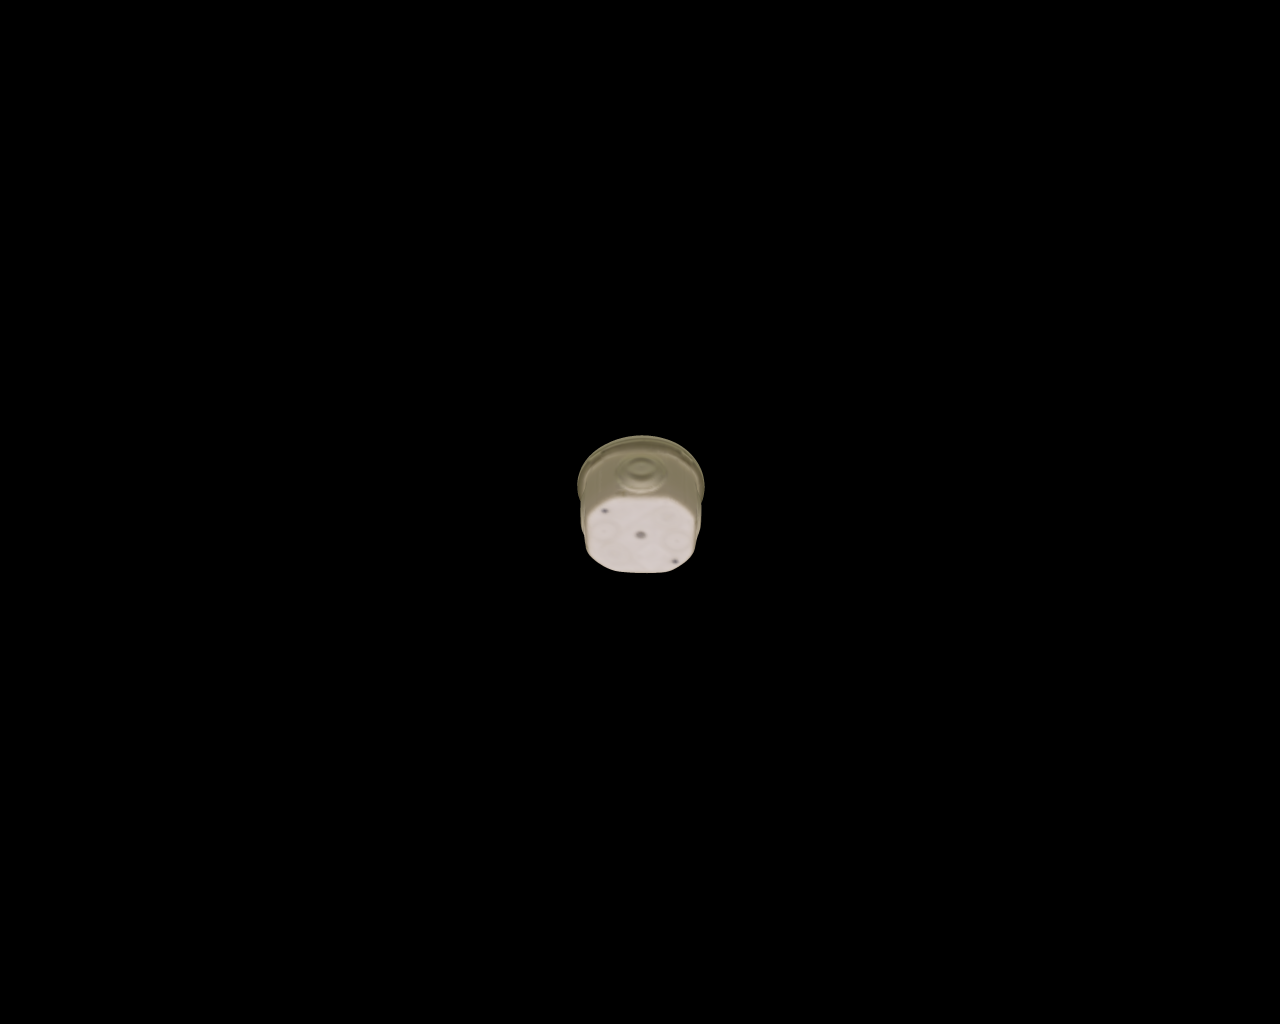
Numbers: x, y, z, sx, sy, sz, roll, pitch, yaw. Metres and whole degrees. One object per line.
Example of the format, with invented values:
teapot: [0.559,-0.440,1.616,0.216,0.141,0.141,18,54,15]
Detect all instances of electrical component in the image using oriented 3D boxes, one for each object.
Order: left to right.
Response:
electrical component: [0.001,-0.003,0.650,0.080,0.080,0.051,0,44,0]
